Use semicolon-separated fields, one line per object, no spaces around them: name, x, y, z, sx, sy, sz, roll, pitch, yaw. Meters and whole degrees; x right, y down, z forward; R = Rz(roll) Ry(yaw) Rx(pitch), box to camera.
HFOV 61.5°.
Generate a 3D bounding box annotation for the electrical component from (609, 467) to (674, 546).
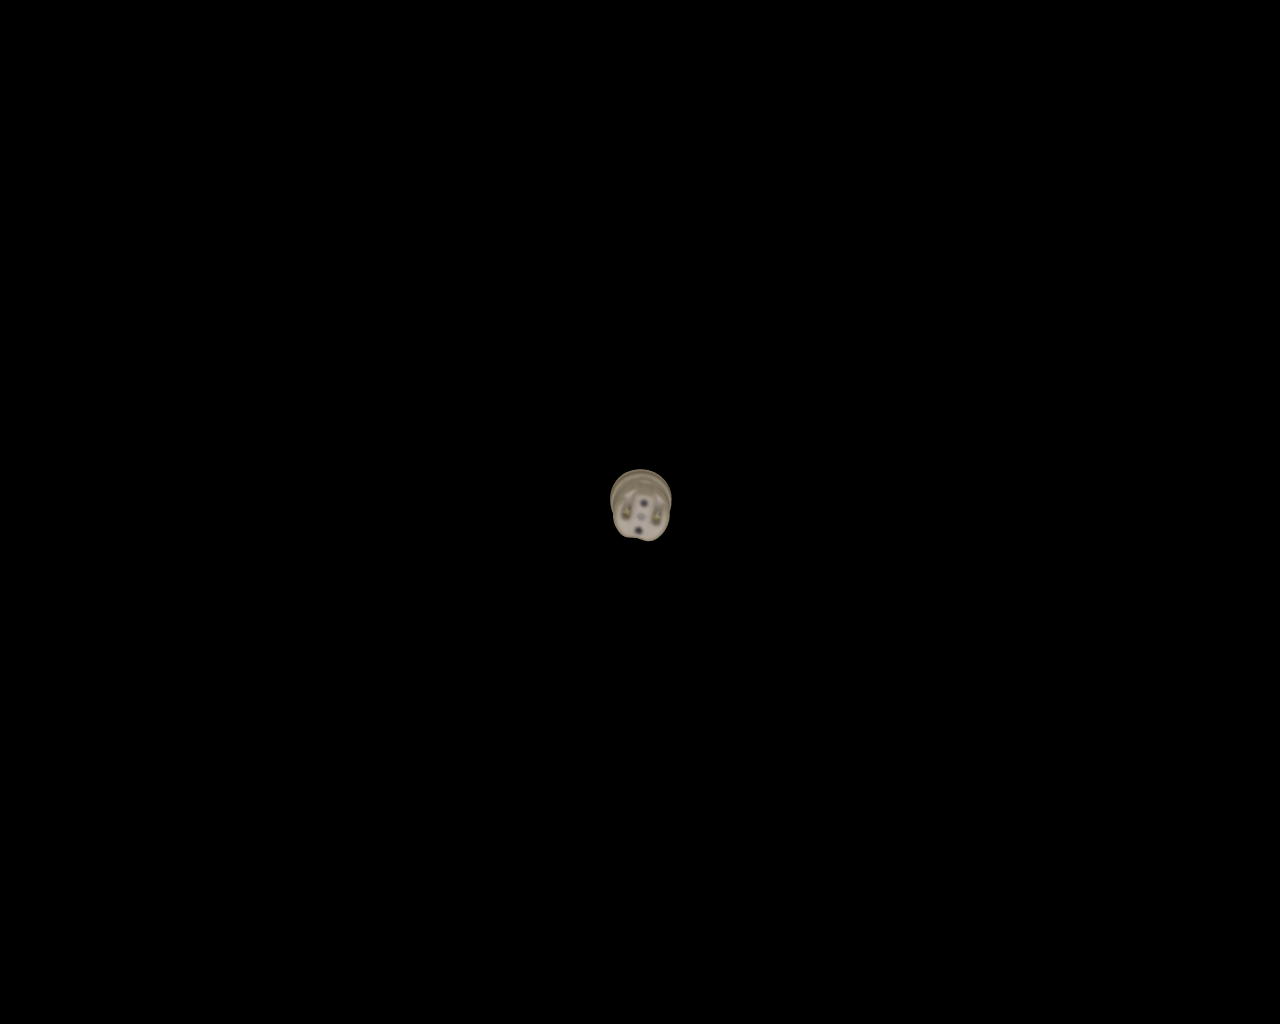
electrical component;0.001;-0.003;0.650;0.040;0.040;0.046;0;16;0
